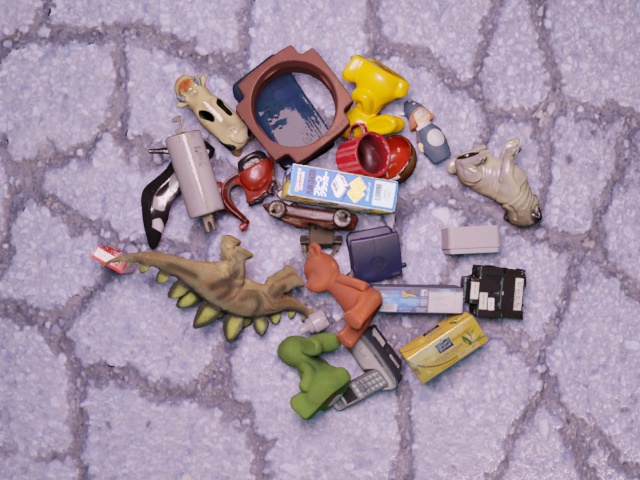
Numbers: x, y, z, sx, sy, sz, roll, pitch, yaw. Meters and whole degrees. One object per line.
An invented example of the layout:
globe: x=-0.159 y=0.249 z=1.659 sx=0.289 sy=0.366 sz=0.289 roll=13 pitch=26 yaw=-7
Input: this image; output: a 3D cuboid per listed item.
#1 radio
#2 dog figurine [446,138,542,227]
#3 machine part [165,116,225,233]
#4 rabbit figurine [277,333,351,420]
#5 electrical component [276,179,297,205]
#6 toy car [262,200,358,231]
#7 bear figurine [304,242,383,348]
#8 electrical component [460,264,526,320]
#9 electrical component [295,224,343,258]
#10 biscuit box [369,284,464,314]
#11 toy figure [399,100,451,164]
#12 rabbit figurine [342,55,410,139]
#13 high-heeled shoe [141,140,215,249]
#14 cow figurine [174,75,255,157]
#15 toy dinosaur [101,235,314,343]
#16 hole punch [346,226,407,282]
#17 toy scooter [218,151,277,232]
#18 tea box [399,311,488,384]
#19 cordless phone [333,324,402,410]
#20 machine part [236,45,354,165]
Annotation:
radio: x=-0.080 y=-0.267 z=1.162 sx=0.131 sy=0.073 sz=0.229 roll=-34 pitch=90 yaw=1
dog figurine: x=0.379 y=-0.106 z=1.166 sx=0.172 sy=0.121 sz=0.190 roll=-6 pitch=112 yaw=32
machine part: x=-0.255 y=-0.133 z=1.096 sx=0.079 sy=0.079 sz=0.243 roll=-15 pitch=97 yaw=-1
rabbit figurine: x=-0.025 y=0.266 z=1.138 sx=0.170 sy=0.121 sz=0.159 roll=46 pitch=120 yaw=24
electrical component: x=-0.061 y=-0.106 z=1.189 sx=0.063 sy=0.021 sz=0.094 roll=-41 pitch=90 yaw=0
toy car: x=-0.021 y=-0.049 z=1.130 sx=0.202 sy=0.089 sz=0.053 roll=7 pitch=94 yaw=4
bear figurine: x=0.028 y=0.106 z=1.115 sx=0.196 sy=0.120 sz=0.132 roll=34 pitch=51 yaw=13
electrical component: x=0.378 y=0.112 z=1.182 sx=0.134 sy=0.058 sz=0.114 roll=6 pitch=89 yaw=-1
electrical component: x=-0.001 y=-0.004 z=1.183 sx=0.102 sy=0.045 sz=0.078 roll=-6 pitch=63 yaw=-3
biscuit box: x=0.207 y=0.128 z=1.177 sx=0.203 sy=0.063 sz=0.059 roll=1 pitch=92 yaw=0
toy figure: x=0.232 y=-0.242 z=1.176 sx=0.064 sy=0.058 sz=0.154 roll=-29 pitch=90 yaw=-39
rabbit figurine: x=0.108 y=-0.284 z=1.150 sx=0.162 sy=0.122 sz=0.173 roll=38 pitch=112 yaw=9
high-heeled shoe: x=-0.309 y=-0.103 z=1.178 sx=0.145 sy=0.086 sz=0.248 roll=-3 pitch=111 yaw=-31
cow figurine: x=-0.229 y=-0.268 z=1.132 sx=0.195 sy=0.127 sz=0.085 roll=44 pitch=87 yaw=-4
toy dinosaur: x=-0.201 y=0.097 z=1.124 sx=0.471 sy=0.105 sz=0.198 roll=27 pitch=94 yaw=-17
hole punch: x=0.119 y=0.034 z=1.163 sx=0.142 sy=0.092 sz=0.115 roll=-12 pitch=95 yaw=-4
toy scooter: x=-0.163 y=-0.099 z=1.162 sx=0.184 sy=0.075 sz=0.135 roll=-31 pitch=91 yaw=3
tea box: x=0.264 y=0.227 z=1.162 sx=0.170 sy=0.098 sz=0.068 roll=-35 pitch=92 yaw=-2
cordless phone: x=0.075 y=0.283 z=1.177 sx=0.184 sy=0.089 sz=0.146 roll=-35 pitch=92 yaw=19
machine part: x=-0.051 y=-0.265 z=1.083 sx=0.201 sy=0.087 sz=0.201 roll=-38 pitch=91 yaw=-1
